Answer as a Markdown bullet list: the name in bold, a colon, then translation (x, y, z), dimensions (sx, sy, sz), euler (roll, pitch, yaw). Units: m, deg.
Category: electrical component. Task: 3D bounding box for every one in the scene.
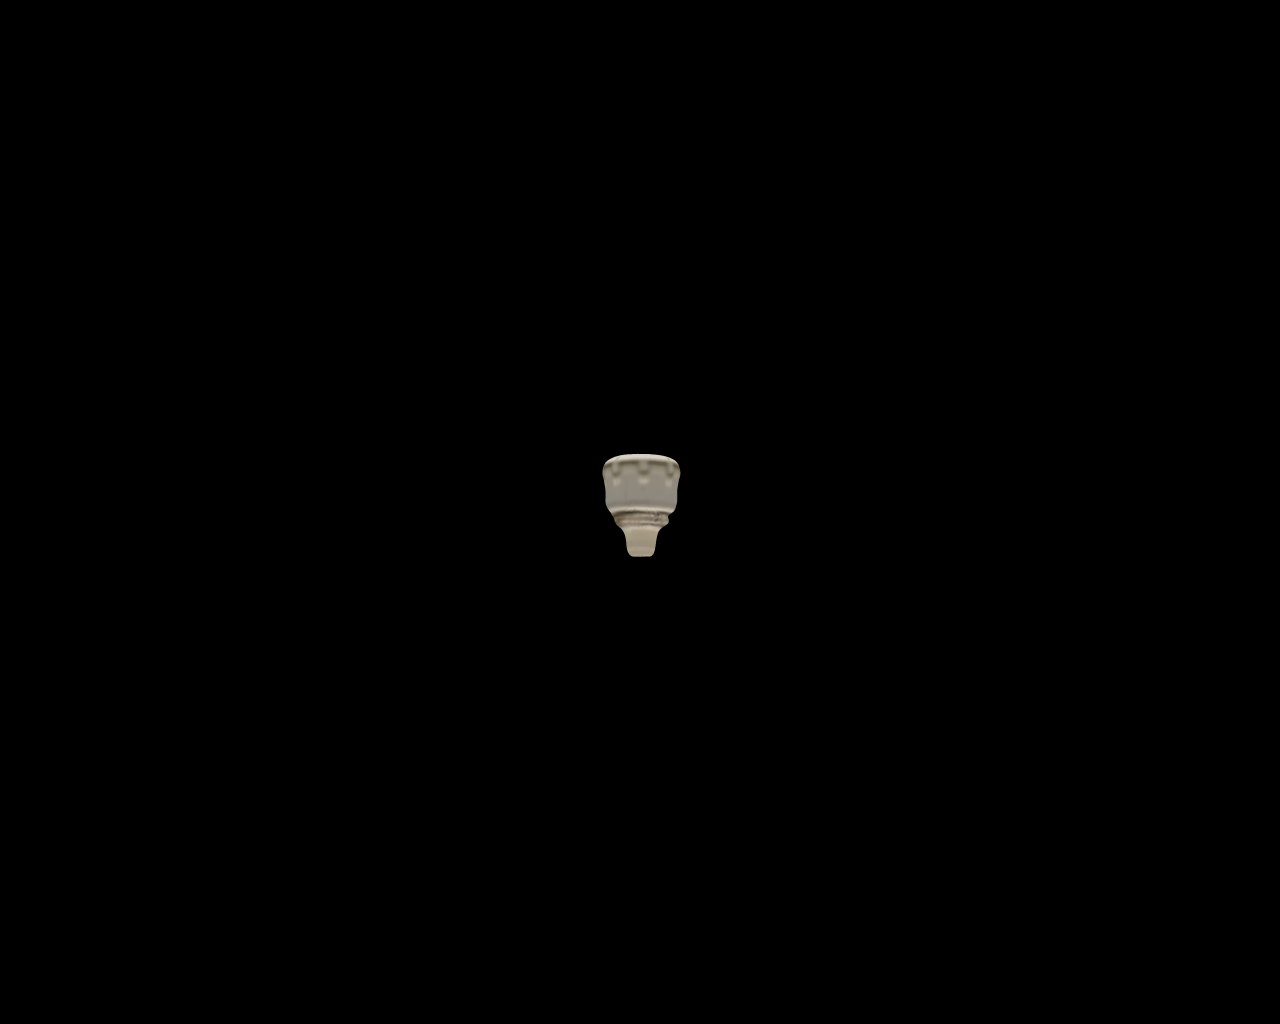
- **electrical component**: translation (0.001, -0.003, 0.650), dimensions (0.048, 0.062, 0.048), euler (0, -7, 0)
